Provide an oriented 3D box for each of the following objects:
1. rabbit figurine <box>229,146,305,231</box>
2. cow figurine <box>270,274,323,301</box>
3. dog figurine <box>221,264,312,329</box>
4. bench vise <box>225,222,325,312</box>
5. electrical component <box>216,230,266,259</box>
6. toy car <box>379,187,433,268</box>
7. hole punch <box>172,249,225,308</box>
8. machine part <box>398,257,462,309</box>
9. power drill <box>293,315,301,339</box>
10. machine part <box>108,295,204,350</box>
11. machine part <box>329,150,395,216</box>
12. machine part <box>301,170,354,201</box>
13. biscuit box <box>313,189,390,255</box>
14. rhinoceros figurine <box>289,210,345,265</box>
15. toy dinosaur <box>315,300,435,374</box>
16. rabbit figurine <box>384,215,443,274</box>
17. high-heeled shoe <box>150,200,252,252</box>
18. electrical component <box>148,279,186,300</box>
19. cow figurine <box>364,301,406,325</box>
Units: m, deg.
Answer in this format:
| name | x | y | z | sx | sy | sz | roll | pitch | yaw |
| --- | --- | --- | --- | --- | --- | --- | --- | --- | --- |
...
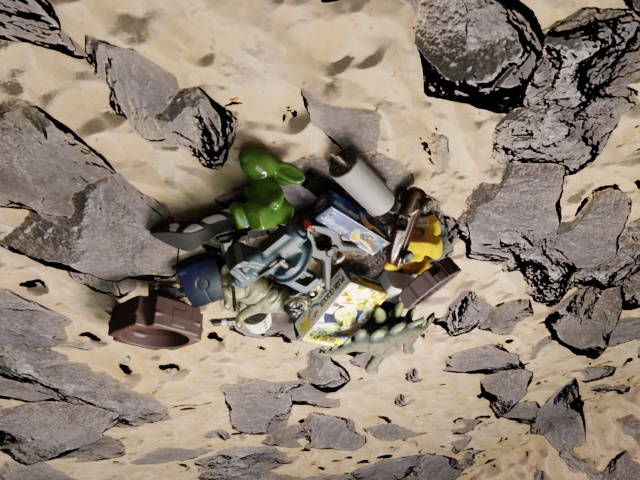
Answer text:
| name | x | y | z | sx | sy | sz | roll | pitch | yaw |
| --- | --- | --- | --- | --- | --- | --- | --- | --- | --- |
| rabbit figurine | -0.111 | -0.117 | 1.137 | 0.159 | 0.121 | 0.170 | -16 | 104 | -27 |
| cow figurine | -0.075 | 0.079 | 1.355 | 0.195 | 0.085 | 0.127 | 40 | 119 | -14 |
| dog figurine | -0.128 | 0.115 | 1.296 | 0.191 | 0.121 | 0.172 | -15 | 129 | 12 |
| bench vise | -0.086 | 0.067 | 1.200 | 0.223 | 0.129 | 0.240 | -46 | 133 | 10 |
| electrical component | -0.188 | 0.000 | 1.296 | 0.119 | 0.048 | 0.074 | -6 | 137 | -8 |
| toy car | 0.202 | -0.031 | 1.298 | 0.053 | 0.089 | 0.202 | 0 | 114 | -51 |
| hole punch | -0.288 | 0.097 | 1.340 | 0.142 | 0.092 | 0.115 | -18 | 134 | 8 |
| machine part | 0.289 | 0.112 | 1.420 | 0.179 | 0.056 | 0.179 | -33 | 165 | -10 |
| power drill | 0.022 | 0.212 | 1.562 | 0.207 | 0.086 | 0.231 | -11 | 138 | -15 |
| machine part | -0.419 | 0.214 | 1.382 | 0.201 | 0.087 | 0.201 | -25 | 145 | 36 |
| machine part | 0.098 | -0.128 | 1.224 | 0.079 | 0.079 | 0.243 | -34 | 135 | 19 |
| machine part | 0.013 | -0.112 | 1.243 | 0.084 | 0.039 | 0.138 | -30 | 137 | 29 |
| biscuit box | 0.075 | -0.040 | 1.251 | 0.202 | 0.063 | 0.059 | 29 | 130 | -33 |
| rhinoceros figurine | -0.003 | -0.004 | 1.333 | 0.112 | 0.073 | 0.190 | -31 | 134 | 0 |
| toy dinosaur | 0.167 | 0.267 | 1.489 | 0.471 | 0.105 | 0.198 | -16 | 138 | -35 |
| rabbit figurine | 0.243 | 0.035 | 1.405 | 0.162 | 0.122 | 0.173 | -12 | 141 | 3 |
| high-heeled shoe | -0.261 | -0.048 | 1.232 | 0.249 | 0.145 | 0.086 | 9 | 149 | 14 |
| electrical component | -0.388 | 0.131 | 1.379 | 0.102 | 0.045 | 0.078 | -8 | 165 | -5 |
| cow figurine | 0.189 | 0.209 | 1.591 | 0.167 | 0.068 | 0.098 | -45 | 141 | 10 |
